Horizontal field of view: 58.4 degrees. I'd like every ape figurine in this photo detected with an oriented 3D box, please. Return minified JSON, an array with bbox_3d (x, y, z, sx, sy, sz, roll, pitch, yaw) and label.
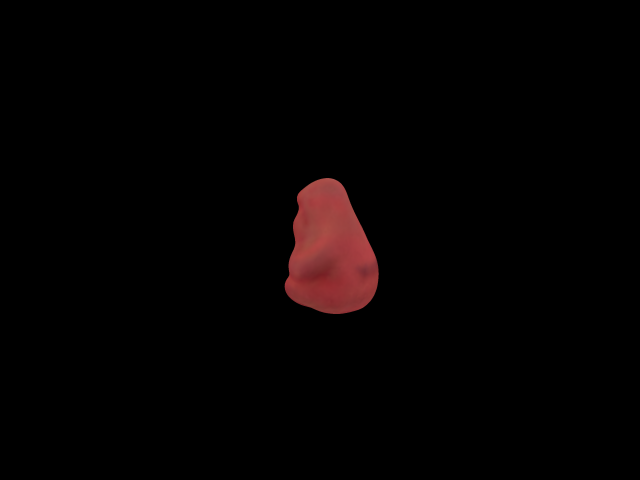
[{"bbox_3d":[0.004,0.001,0.400,0.075,0.092,0.078,12,23,31],"label":"ape figurine"}]
